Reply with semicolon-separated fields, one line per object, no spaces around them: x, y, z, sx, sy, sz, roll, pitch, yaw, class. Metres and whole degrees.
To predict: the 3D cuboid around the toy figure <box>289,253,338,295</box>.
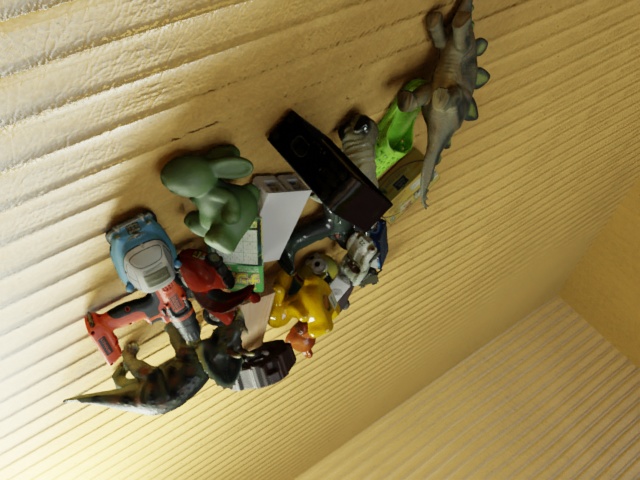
-0.034;0.108;1.332;0.180;0.082;0.089;-50;160;8;toy figure

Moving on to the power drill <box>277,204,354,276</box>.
-0.003;-0.004;1.219;0.207;0.086;0.231;-26;148;-15;power drill

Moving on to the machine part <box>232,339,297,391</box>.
-0.145;0.292;1.272;0.179;0.179;0.056;-21;101;-30;machine part

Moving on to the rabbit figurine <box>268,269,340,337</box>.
-0.061;0.153;1.238;0.173;0.122;0.162;-18;116;27;rabbit figurine

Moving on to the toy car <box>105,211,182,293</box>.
-0.293;0.033;0.917;0.109;0.103;0.161;-28;150;-22;toy car

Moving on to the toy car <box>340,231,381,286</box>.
0.091;0.045;1.275;0.056;0.073;0.201;-33;161;-20;toy car

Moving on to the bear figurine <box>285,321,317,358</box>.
-0.055;0.238;1.448;0.132;0.120;0.195;-7;142;-39;bear figurine

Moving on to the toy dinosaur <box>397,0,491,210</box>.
0.252;-0.279;1.059;0.198;0.105;0.470;-5;119;-50;toy dinosaur

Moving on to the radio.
0.013;-0.122;0.931;0.073;0.230;0.131;-48;144;12;radio

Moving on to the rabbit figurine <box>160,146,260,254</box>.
-0.177;-0.081;0.888;0.159;0.121;0.170;-44;135;-1;rabbit figurine

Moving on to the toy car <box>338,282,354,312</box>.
0.065;0.136;1.506;0.089;0.053;0.202;-21;143;-49;toy car

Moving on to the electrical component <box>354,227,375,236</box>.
0.098;-0.054;1.183;0.119;0.048;0.074;-68;157;-46;electrical component

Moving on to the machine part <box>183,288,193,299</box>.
-0.231;0.082;1.115;0.139;0.039;0.084;-21;139;-27;machine part

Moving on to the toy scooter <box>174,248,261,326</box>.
-0.190;0.087;1.022;0.135;0.075;0.183;-11;121;26;toy scooter

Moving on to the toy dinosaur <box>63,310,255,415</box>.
-0.320;0.291;1.139;0.405;0.192;0.131;-35;148;-11;toy dinosaur

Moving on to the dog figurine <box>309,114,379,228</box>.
0.089;-0.134;1.070;0.172;0.121;0.190;31;84;-54;dog figurine

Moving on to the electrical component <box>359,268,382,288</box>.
0.142;0.099;1.556;0.078;0.045;0.102;-14;150;12;electrical component

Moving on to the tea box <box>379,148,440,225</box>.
0.198;-0.127;1.291;0.169;0.068;0.098;-42;150;5;tea box

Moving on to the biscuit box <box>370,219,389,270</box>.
0.136;0.008;1.368;0.202;0.059;0.063;73;38;-65;biscuit box
